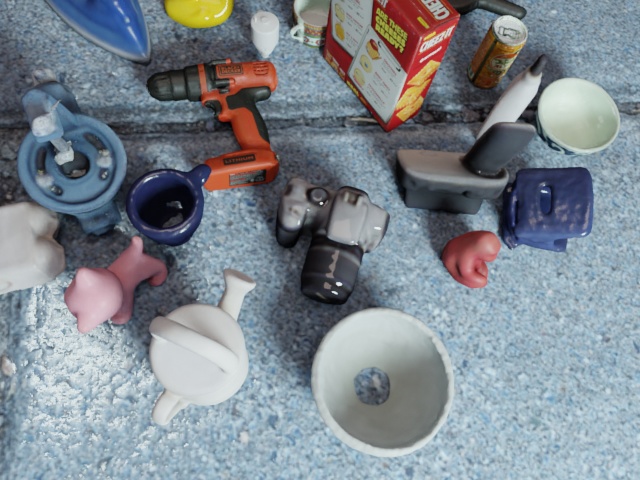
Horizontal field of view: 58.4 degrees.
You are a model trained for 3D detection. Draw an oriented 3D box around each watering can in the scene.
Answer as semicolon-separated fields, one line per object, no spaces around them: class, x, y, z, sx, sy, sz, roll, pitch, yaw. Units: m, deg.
watering can;-0.129;0.112;0.618;0.101;0.194;0.173;7;69;-3

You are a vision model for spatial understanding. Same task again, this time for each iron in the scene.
iron;-0.328;-0.378;0.805;0.119;0.141;0.258;-39;78;-17

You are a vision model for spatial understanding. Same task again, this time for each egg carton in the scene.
egg carton;-0.388;0.015;0.693;0.150;0.069;0.107;-15;72;-11

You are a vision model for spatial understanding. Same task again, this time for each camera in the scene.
camera;0.007;0.003;0.723;0.143;0.101;0.137;16;69;0

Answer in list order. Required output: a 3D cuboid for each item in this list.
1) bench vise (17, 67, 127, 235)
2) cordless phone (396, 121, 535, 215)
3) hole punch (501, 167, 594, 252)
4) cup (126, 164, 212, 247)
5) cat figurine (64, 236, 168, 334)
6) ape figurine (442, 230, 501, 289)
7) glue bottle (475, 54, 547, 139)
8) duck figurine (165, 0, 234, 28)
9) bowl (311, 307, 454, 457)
bench vise;-0.316;-0.124;0.671;0.122;0.220;0.207;-40;78;-17
cordless phone;0.182;-0.110;0.737;0.147;0.185;0.094;1;70;-5
hole punch;0.306;-0.044;0.776;0.101;0.091;0.109;10;69;-2
cup;-0.179;-0.040;0.722;0.091;0.095;0.118;39;71;9
cat figurine;-0.245;0.049;0.670;0.067;0.118;0.128;33;70;7
ape figurine;0.203;0.017;0.743;0.076;0.092;0.078;32;70;6
glue bottle;0.269;-0.196;0.784;0.037;0.173;0.078;35;70;8
duck figurine;-0.181;-0.370;0.847;0.104;0.086;0.077;3;70;-5
bowl;0.069;0.169;0.682;0.167;0.075;0.167;2;70;-5
